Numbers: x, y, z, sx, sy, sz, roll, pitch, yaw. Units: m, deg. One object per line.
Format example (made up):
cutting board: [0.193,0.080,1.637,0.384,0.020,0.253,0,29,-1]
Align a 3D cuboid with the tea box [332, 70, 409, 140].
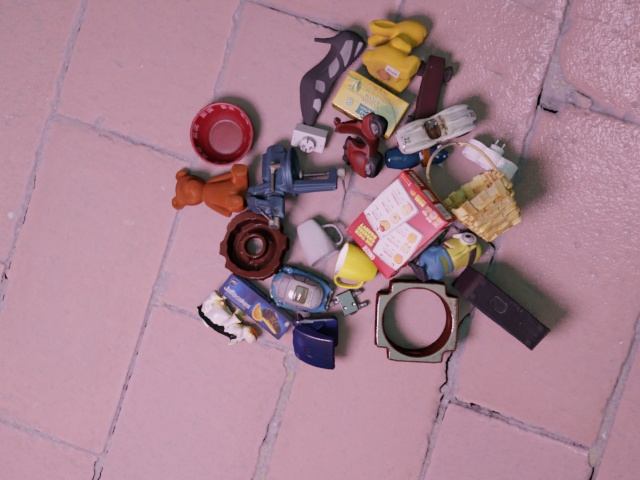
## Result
tea box: [0.124,-0.335,1.341,0.170,0.068,0.098,30,93,1]

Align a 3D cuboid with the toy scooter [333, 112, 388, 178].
toy scooter: [0.092,-0.239,1.316,0.135,0.183,0.075,21,48,17]

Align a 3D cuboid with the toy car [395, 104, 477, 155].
toy car: [0.280,-0.266,1.291,0.202,0.056,0.073,-21,84,-1]

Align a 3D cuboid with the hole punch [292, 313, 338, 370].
hole punch: [-0.011,0.257,1.334,0.116,0.092,0.142,-2,128,1]

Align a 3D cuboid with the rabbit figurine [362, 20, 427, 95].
rabbit figurine: [0.189,-0.472,1.326,0.162,0.121,0.173,33,79,11]

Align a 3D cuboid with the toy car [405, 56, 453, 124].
toy car: [0.270,-0.353,1.339,0.089,0.053,0.202,9,96,-3]

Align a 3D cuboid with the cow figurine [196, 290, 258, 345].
cow figurine: [-0.240,0.214,1.377,0.098,0.068,0.167,-42,86,9]

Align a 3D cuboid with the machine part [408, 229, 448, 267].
machine part: [0.256,0.008,1.359,0.084,0.039,0.139,41,92,-4]

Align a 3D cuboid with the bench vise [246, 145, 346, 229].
bench vise: [-0.057,-0.136,1.311,0.241,0.128,0.224,-3,57,8]

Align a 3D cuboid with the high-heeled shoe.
high-heeled shoe: [0.034,-0.402,1.359,0.145,0.086,0.248,-1,113,-28]

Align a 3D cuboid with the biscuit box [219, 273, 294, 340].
biscuit box: [-0.161,0.166,1.375,0.203,0.059,0.063,39,93,2]

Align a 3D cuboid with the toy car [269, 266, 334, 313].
toy car: [-0.051,0.132,1.348,0.162,0.103,0.109,19,94,4]

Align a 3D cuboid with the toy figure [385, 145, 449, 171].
toy figure: [0.242,-0.210,1.343,0.155,0.064,0.058,-6,53,-1]

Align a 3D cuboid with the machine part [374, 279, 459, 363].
machine part: [0.238,0.199,1.342,0.201,0.087,0.201,2,90,3]

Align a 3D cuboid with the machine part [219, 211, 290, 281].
machine part: [-0.163,0.017,1.353,0.179,0.056,0.179,-2,78,9]

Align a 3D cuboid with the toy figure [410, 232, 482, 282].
toy figure: [0.314,0.044,1.324,0.180,0.089,0.082,-30,51,-11]

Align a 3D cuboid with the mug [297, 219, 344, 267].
mug: [-0.003,-0.004,1.353,0.109,0.080,0.107,-33,80,7]

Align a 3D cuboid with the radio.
radio: [0.438,0.163,1.306,0.229,0.131,0.073,38,96,1]

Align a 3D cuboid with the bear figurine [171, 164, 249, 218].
bear figurine: [-0.278,-0.129,1.343,0.196,0.132,0.120,10,76,-2]

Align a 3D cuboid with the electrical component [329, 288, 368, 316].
electrical component: [0.072,0.163,1.381,0.094,0.021,0.063,-24,91,3]
